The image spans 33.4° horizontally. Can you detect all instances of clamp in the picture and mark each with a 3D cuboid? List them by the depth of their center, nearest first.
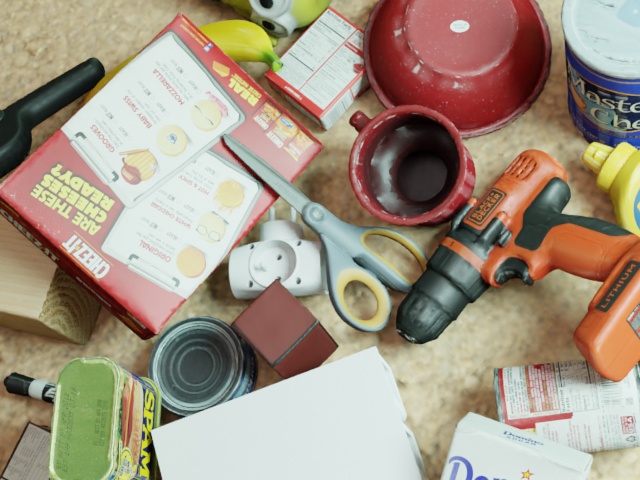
[{"bbox_3d":[-0.284,-0.102,0.955,0.164,0.036,0.210,-11,36,8],"label":"clamp"}]

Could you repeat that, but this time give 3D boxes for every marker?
[{"bbox_3d":[-0.215,0.133,0.905,0.121,0.020,0.020,10,74,18],"label":"marker"}]

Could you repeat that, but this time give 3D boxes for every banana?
[{"bbox_3d":[-0.124,-0.162,0.967,0.198,0.037,0.069,-12,39,20],"label":"banana"}]

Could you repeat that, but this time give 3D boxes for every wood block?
[{"bbox_3d":[-0.297,0.021,0.930,0.206,0.090,0.091,10,74,19],"label":"wood block"}]

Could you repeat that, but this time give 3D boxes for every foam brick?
[{"bbox_3d":[-0.026,0.076,0.843,0.051,0.078,0.053,-45,68,-5],"label":"foam brick"}]

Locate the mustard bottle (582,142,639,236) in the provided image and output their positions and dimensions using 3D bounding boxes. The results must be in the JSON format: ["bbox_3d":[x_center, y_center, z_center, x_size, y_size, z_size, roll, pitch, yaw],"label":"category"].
[{"bbox_3d":[0.283,-0.020,0.803,0.192,0.058,0.096,35,88,24],"label":"mustard bottle"}]

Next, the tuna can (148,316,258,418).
[{"bbox_3d":[-0.097,0.106,0.874,0.086,0.033,0.086,-5,70,14],"label":"tuna can"}]

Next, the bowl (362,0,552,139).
[{"bbox_3d":[0.115,-0.169,0.885,0.162,0.055,0.162,-1,78,4],"label":"bowl"}]

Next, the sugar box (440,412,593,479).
[{"bbox_3d":[0.117,0.218,0.736,0.093,0.048,0.176,17,101,20],"label":"sugar box"}]

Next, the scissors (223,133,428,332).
[{"bbox_3d":[-0.006,0.001,0.844,0.201,0.016,0.096,27,71,-8],"label":"scissors"}]

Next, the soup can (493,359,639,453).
[{"bbox_3d":[0.181,0.121,0.774,0.102,0.068,0.068,-8,69,12],"label":"soup can"}]

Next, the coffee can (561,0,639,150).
[{"bbox_3d":[0.238,-0.138,0.812,0.103,0.140,0.103,-5,69,13],"label":"coffee can"}]

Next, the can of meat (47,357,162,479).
[{"bbox_3d":[-0.163,0.145,0.811,0.057,0.084,0.102,-4,69,12],"label":"can of meat"}]

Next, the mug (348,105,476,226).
[{"bbox_3d":[0.070,-0.062,0.853,0.117,0.081,0.093,41,98,17],"label":"mug"}]

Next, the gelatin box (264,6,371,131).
[{"bbox_3d":[0.008,-0.151,0.941,0.073,0.030,0.089,40,83,25],"label":"gelatin box"}]

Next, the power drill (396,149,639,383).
[{"bbox_3d":[0.160,0.029,0.783,0.184,0.057,0.188,-51,41,-5],"label":"power drill"}]

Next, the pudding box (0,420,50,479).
[{"bbox_3d":[-0.206,0.209,0.865,0.114,0.039,0.090,21,75,18],"label":"pudding box"}]

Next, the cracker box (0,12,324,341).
[{"bbox_3d":[-0.128,-0.051,0.863,0.164,0.072,0.213,43,69,-5],"label":"cracker box"}]
